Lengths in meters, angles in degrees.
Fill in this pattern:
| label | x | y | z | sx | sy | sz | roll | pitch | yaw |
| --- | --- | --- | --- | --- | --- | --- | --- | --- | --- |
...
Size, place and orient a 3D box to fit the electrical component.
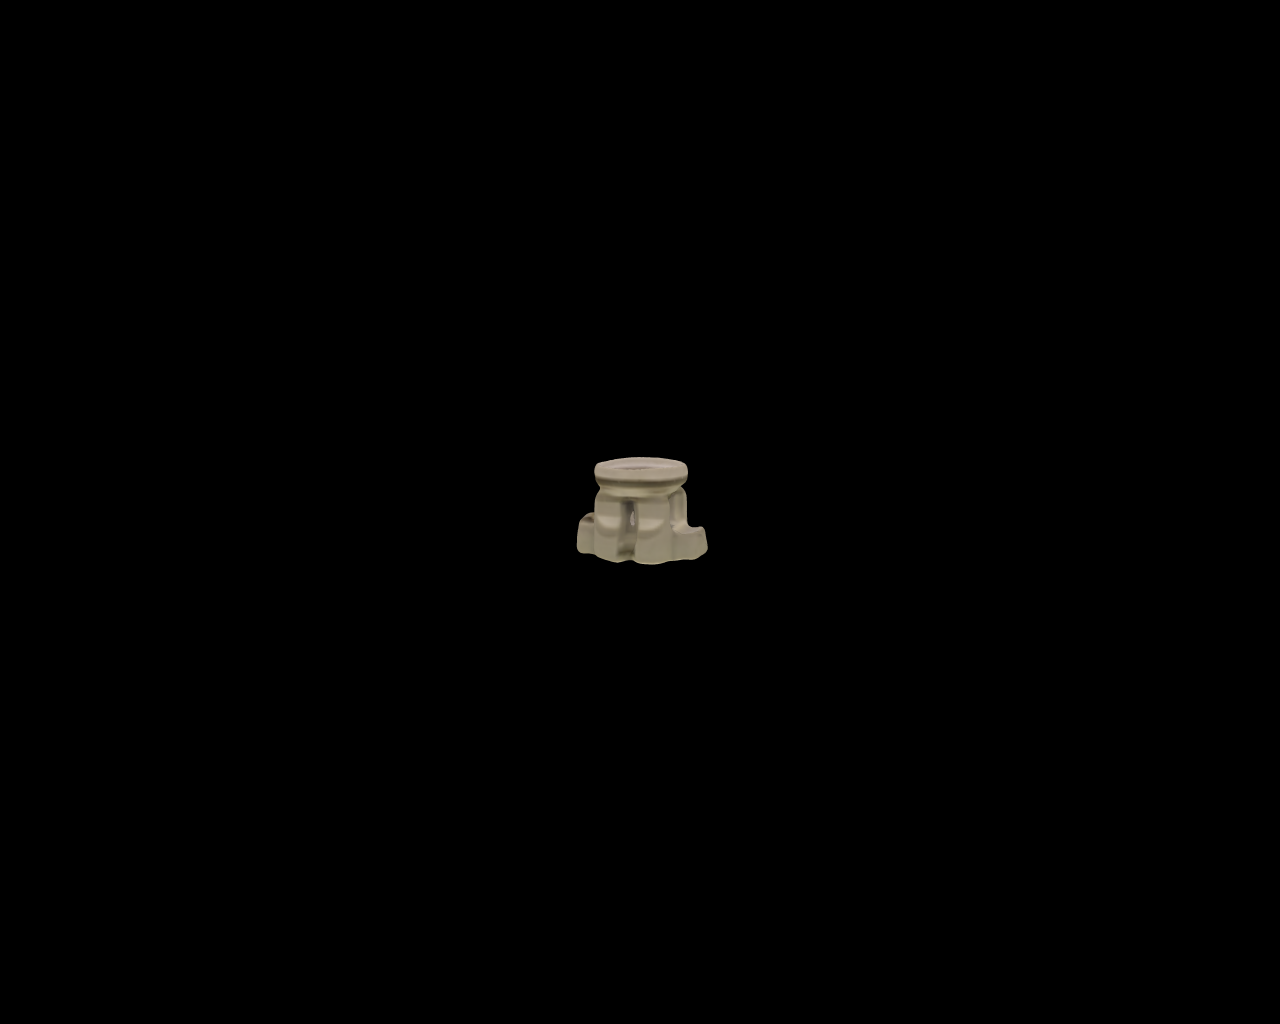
| label | x | y | z | sx | sy | sz | roll | pitch | yaw |
| --- | --- | --- | --- | --- | --- | --- | --- | --- | --- |
| electrical component | 0.001 | -0.003 | 0.650 | 0.078 | 0.057 | 0.058 | 4 | 12 | 20 |
